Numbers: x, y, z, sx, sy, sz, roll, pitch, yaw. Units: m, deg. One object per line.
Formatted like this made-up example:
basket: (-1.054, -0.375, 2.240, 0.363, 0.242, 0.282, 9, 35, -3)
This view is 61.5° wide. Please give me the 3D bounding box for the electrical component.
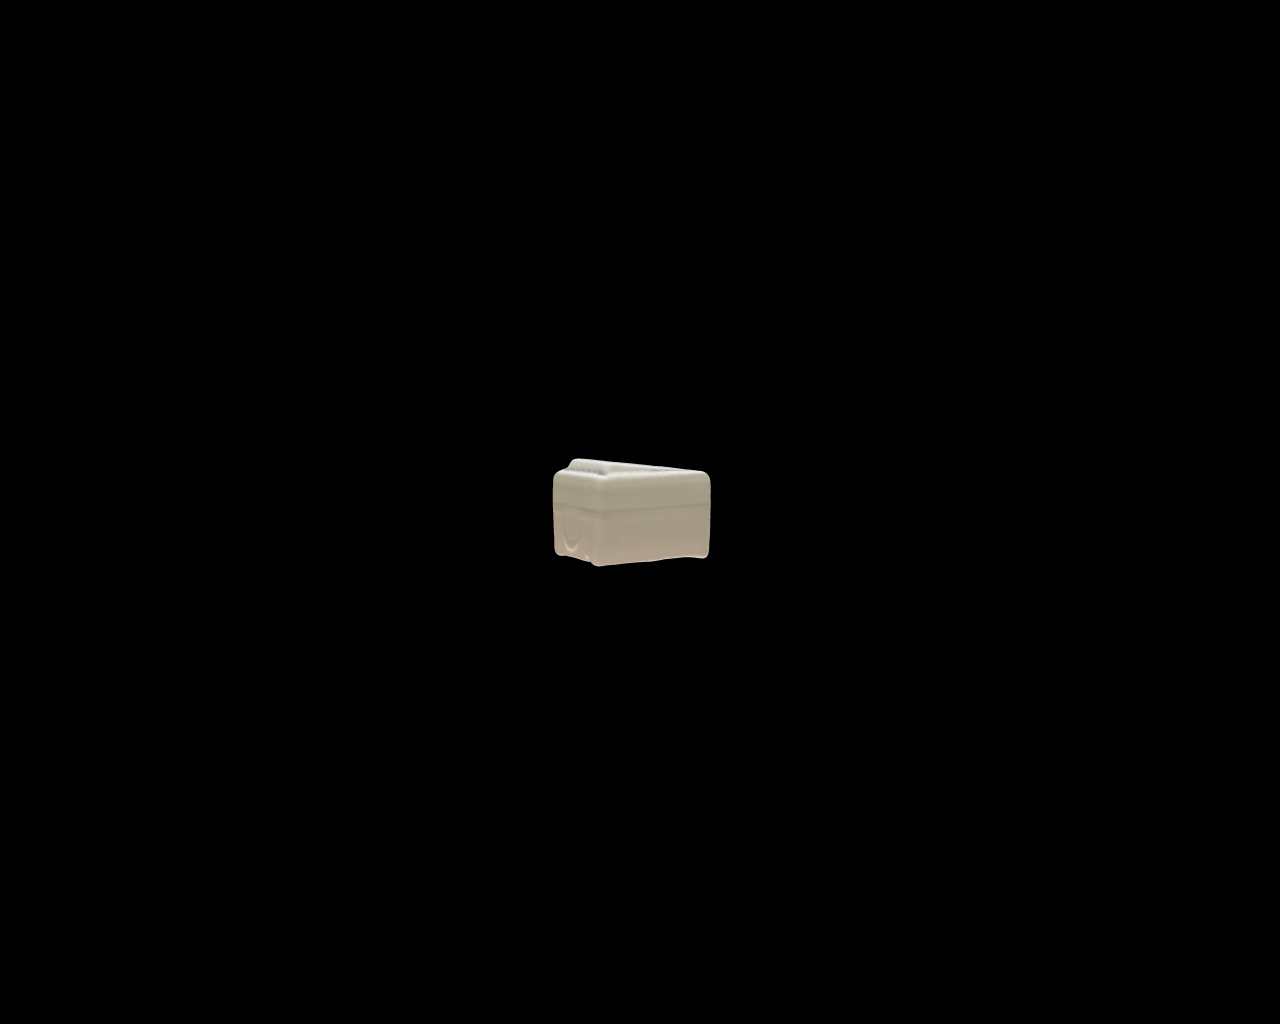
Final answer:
electrical component: (0.001, -0.003, 0.650, 0.096, 0.061, 0.062, -4, 8, -29)
